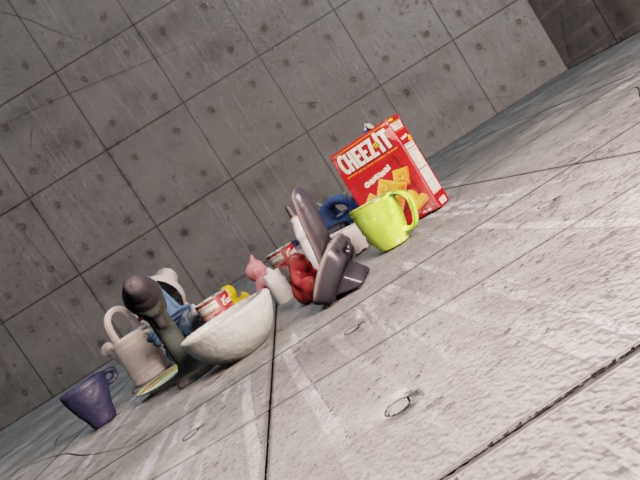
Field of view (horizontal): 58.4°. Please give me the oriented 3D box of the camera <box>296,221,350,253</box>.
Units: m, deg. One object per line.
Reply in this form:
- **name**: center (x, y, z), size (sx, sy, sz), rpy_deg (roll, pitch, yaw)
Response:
- **camera**: center (0.013, 0.005, 1.415), size (0.136, 0.101, 0.143), rpy_deg (-31, 4, 16)

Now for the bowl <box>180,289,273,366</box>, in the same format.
- **bowl**: center (-0.138, 0.153, 0.933), size (0.167, 0.075, 0.167), rpy_deg (-32, 4, 3)

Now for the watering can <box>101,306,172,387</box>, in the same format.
- **watering can**: center (-0.462, 0.253, 1.393), size (0.173, 0.194, 0.101), rpy_deg (-32, 4, 6)

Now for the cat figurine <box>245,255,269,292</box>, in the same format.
- **cat figurine**: center (-0.171, 0.098, 1.598), size (0.067, 0.118, 0.128), rpy_deg (-33, 4, -2)

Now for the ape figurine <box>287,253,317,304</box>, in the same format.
- **ape figurine**: center (-0.027, 0.064, 1.038), size (0.076, 0.092, 0.078), rpy_deg (-30, 5, 30)

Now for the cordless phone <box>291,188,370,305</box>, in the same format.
- **cordless phone**: center (-0.006, 0.005, 0.923), size (0.094, 0.185, 0.147), rpy_deg (-32, 4, 9)

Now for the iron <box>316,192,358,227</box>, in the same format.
- **iron**: center (0.075, -0.076, 1.650), size (0.119, 0.141, 0.257), rpy_deg (-35, 4, -29)

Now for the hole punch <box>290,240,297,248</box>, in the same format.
- **hole punch**: center (-0.030, 0.025, 1.586), size (0.101, 0.091, 0.109), rpy_deg (-31, 4, 18)

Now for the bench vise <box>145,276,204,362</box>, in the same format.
- **bench vise**: center (-0.315, 0.155, 1.251), size (0.207, 0.220, 0.122), rpy_deg (-30, 5, 31)

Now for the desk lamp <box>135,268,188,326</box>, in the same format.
- **desk lamp**: center (-0.352, 0.171, 1.403), size (0.118, 0.213, 0.203), rpy_deg (-32, 4, 4)

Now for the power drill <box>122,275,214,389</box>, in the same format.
- **power drill**: center (-0.276, 0.155, 1.021), size (0.076, 0.208, 0.229), rpy_deg (-34, 4, -17)

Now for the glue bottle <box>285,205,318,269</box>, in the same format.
- **glue bottle**: center (-0.021, 0.005, 1.131), size (0.037, 0.173, 0.078), rpy_deg (-32, 4, 8)

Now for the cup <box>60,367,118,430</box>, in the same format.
- **cup**: center (-0.438, 0.317, 1.137), size (0.118, 0.095, 0.091), rpy_deg (-36, 5, -42)

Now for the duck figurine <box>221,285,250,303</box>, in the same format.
- **duck figurine**: center (-0.235, 0.161, 1.556), size (0.077, 0.086, 0.105), rpy_deg (-30, 5, 35)
